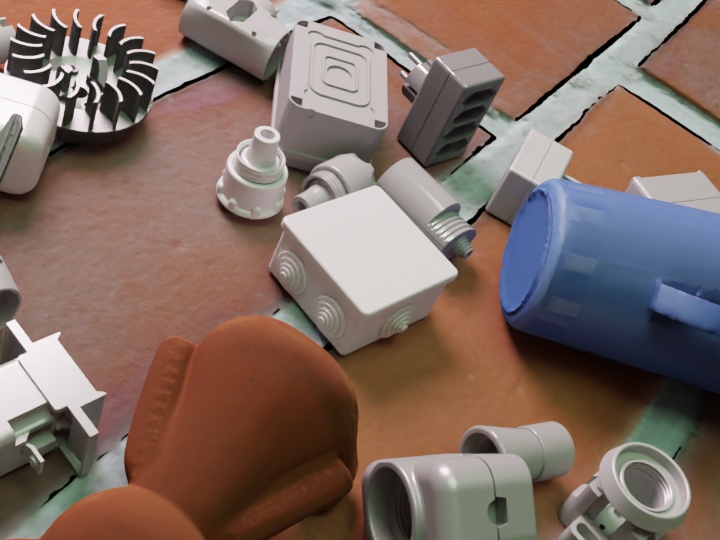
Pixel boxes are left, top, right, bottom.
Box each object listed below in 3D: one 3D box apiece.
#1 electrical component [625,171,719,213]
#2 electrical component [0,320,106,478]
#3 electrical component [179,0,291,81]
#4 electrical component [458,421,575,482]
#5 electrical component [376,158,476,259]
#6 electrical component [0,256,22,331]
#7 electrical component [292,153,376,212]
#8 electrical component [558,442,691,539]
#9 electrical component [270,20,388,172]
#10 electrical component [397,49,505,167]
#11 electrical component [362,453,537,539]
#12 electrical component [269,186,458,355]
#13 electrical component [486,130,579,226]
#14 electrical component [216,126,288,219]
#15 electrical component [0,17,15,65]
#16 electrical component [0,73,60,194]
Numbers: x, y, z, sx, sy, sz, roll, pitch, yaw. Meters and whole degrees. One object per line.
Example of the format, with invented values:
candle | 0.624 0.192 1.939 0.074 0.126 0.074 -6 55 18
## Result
electrical component | 0.252 -0.035 0.858 0.096 0.061 0.061 -8 53 -32
electrical component | -0.174 0.072 0.558 0.064 0.042 0.081 -25 63 -39
electrical component | -0.091 -0.196 0.856 0.077 0.043 0.079 30 43 3
electrical component | 0.098 0.113 0.655 0.065 0.044 0.044 -3 50 -35
electrical component | 0.050 -0.038 0.774 0.043 0.043 0.081 -27 65 -41
electrical component | -0.241 0.007 0.586 0.077 0.043 0.079 45 46 18
electrical component | -0.020 -0.054 0.755 0.043 0.043 0.062 44 46 17
electrical component | 0.161 0.140 0.647 0.078 0.057 0.058 -24 63 -40
electrical component | -0.024 -0.127 0.813 0.078 0.057 0.113 14 44 -14
electrical component | 0.059 -0.140 0.847 0.047 0.083 0.075 -22 61 -39
electrical component | 0.041 0.127 0.571 0.059 0.095 0.053 0 81 -27
electrical component | 0.000 0.000 0.708 0.100 0.048 0.099 -22 62 -40
electrical component | 0.149 -0.060 0.842 0.077 0.047 0.065 30 43 3
electrical component | -0.069 -0.069 0.729 0.048 0.062 0.048 11 45 -12
electrical component | -0.263 -0.153 0.733 0.040 0.040 0.046 39 39 13
electrical component | -0.242 -0.088 0.669 0.095 0.053 0.059 16 44 -12
